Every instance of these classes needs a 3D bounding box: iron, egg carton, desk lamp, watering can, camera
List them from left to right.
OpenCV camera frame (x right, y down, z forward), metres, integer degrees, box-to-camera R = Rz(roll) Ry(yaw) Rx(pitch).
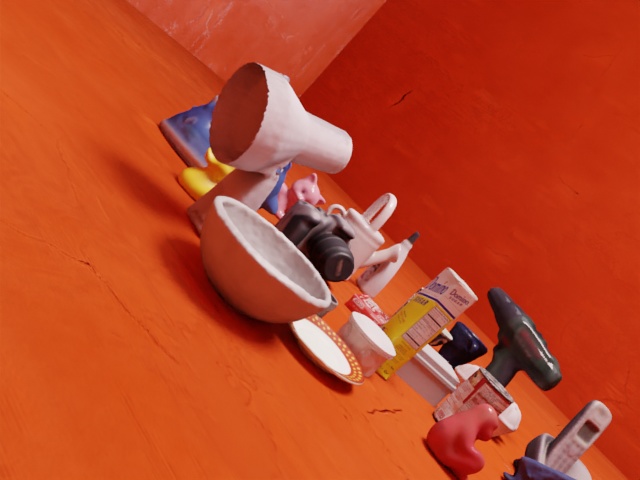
[{"bbox_3d":[-0.150,-0.164,0.970,0.258,0.141,0.119,46,9,12],"label":"iron"},{"bbox_3d":[-0.070,-0.085,0.718,0.204,0.213,0.117,35,12,-46],"label":"desk lamp"},{"bbox_3d":[0.009,0.004,1.032,0.144,0.100,0.136,39,10,-30],"label":"camera"},{"bbox_3d":[0.090,-0.014,1.172,0.173,0.194,0.100,38,10,-35],"label":"watering can"},{"bbox_3d":[0.313,0.303,1.088,0.150,0.069,0.108,48,10,28],"label":"egg carton"}]

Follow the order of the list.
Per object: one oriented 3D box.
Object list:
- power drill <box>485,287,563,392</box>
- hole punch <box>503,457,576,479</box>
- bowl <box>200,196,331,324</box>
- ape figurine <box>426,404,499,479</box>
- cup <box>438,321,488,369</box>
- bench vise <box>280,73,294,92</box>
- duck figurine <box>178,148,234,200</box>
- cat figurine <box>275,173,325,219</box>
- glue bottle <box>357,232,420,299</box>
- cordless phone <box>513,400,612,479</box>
[{"bbox_3d":[0.365,0.238,1.175,0.229,0.208,0.076,49,10,34],"label":"power drill"},{"bbox_3d":[0.348,0.370,0.857,0.109,0.091,0.101,38,10,-32],"label":"hole punch"},{"bbox_3d":[-0.070,0.034,0.613,0.168,0.074,0.167,42,9,-8],"label":"bowl"},{"bbox_3d":[0.186,0.244,0.717,0.076,0.092,0.078,44,9,3],"label":"ape figurine"},{"bbox_3d":[0.306,0.245,1.256,0.092,0.095,0.118,43,9,-1],"label":"cup"},{"bbox_3d":[-0.110,-0.210,1.108,0.206,0.219,0.122,49,10,34],"label":"bench vise"},{"bbox_3d":[-0.140,-0.087,0.832,0.105,0.086,0.077,42,9,-10],"label":"duck figurine"},{"bbox_3d":[-0.056,-0.101,1.180,0.128,0.117,0.067,44,8,4],"label":"cat figurine"},{"bbox_3d":[0.151,0.046,1.232,0.037,0.173,0.078,41,9,-18],"label":"glue bottle"},{"bbox_3d":[0.438,0.368,0.964,0.148,0.185,0.094,41,9,-20],"label":"cordless phone"}]
